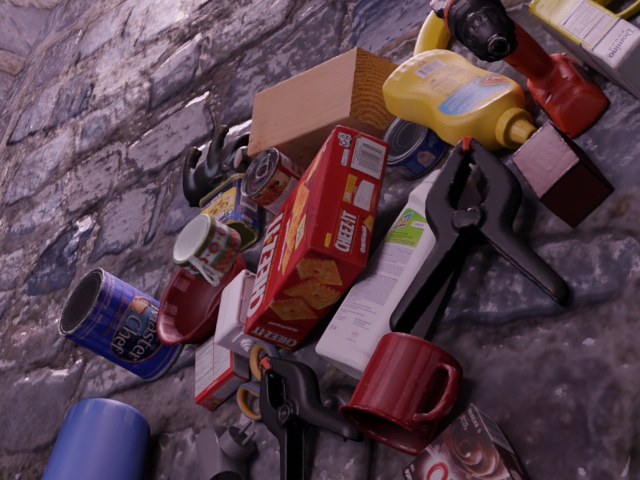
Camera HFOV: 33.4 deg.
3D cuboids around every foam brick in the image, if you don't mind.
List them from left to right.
[{"bbox_3d":[0.217,-0.060,0.965,0.051,0.053,0.078,-46,30,18],"label":"foam brick"}]

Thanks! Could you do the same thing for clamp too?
[{"bbox_3d":[-0.015,0.174,1.066,0.120,0.039,0.171,-42,47,24],"label":"clamp"},{"bbox_3d":[0.151,-0.009,0.984,0.165,0.036,0.210,-7,55,28],"label":"clamp"}]

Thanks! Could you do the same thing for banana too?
[{"bbox_3d":[0.141,-0.220,1.264,0.070,0.037,0.197,-15,48,26],"label":"banana"}]

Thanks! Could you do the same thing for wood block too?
[{"bbox_3d":[0.009,-0.154,1.320,0.207,0.090,0.091,-15,64,51],"label":"wood block"}]

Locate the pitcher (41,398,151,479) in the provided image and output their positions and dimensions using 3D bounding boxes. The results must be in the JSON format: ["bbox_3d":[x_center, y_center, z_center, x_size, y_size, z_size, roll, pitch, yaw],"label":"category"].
[{"bbox_3d":[-0.280,0.321,1.274,0.149,0.145,0.242,-22,39,28],"label":"pitcher"}]

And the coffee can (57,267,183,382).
[{"bbox_3d":[-0.263,0.114,1.425,0.103,0.140,0.103,-37,34,31],"label":"coffee can"}]

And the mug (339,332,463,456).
[{"bbox_3d":[0.081,0.134,0.936,0.117,0.093,0.081,-16,42,61],"label":"mug"}]

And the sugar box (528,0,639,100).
[{"bbox_3d":[0.265,-0.175,0.968,0.048,0.093,0.176,-51,30,11],"label":"sugar box"}]

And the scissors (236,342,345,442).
[{"bbox_3d":[-0.031,0.158,1.135,0.202,0.016,0.096,-6,79,54],"label":"scissors"}]

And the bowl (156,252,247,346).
[{"bbox_3d":[-0.140,0.074,1.367,0.162,0.055,0.162,-37,34,31],"label":"bowl"}]

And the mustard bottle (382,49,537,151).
[{"bbox_3d":[0.155,-0.139,1.106,0.096,0.058,0.192,-31,38,-19],"label":"mustard bottle"}]

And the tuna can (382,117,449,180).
[{"bbox_3d":[0.107,-0.113,1.204,0.086,0.033,0.086,-37,34,31],"label":"tuna can"}]

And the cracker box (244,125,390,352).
[{"bbox_3d":[-0.008,0.001,1.158,0.214,0.072,0.164,128,159,-54],"label":"cracker box"}]

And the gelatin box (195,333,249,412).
[{"bbox_3d":[-0.118,0.150,1.284,0.073,0.030,0.089,-42,32,28],"label":"gelatin box"}]

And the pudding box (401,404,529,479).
[{"bbox_3d":[0.121,0.203,0.859,0.090,0.039,0.113,-47,30,16],"label":"pudding box"}]

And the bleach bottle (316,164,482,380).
[{"bbox_3d":[0.096,0.024,1.057,0.103,0.068,0.250,15,71,56],"label":"bleach bottle"}]

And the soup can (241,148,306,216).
[{"bbox_3d":[-0.036,-0.057,1.293,0.069,0.102,0.068,-37,34,31],"label":"soup can"}]

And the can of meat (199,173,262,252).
[{"bbox_3d":[-0.122,-0.027,1.442,0.102,0.057,0.084,-33,38,36],"label":"can of meat"}]

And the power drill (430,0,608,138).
[{"bbox_3d":[0.185,-0.175,0.993,0.057,0.187,0.184,-44,30,19],"label":"power drill"}]
